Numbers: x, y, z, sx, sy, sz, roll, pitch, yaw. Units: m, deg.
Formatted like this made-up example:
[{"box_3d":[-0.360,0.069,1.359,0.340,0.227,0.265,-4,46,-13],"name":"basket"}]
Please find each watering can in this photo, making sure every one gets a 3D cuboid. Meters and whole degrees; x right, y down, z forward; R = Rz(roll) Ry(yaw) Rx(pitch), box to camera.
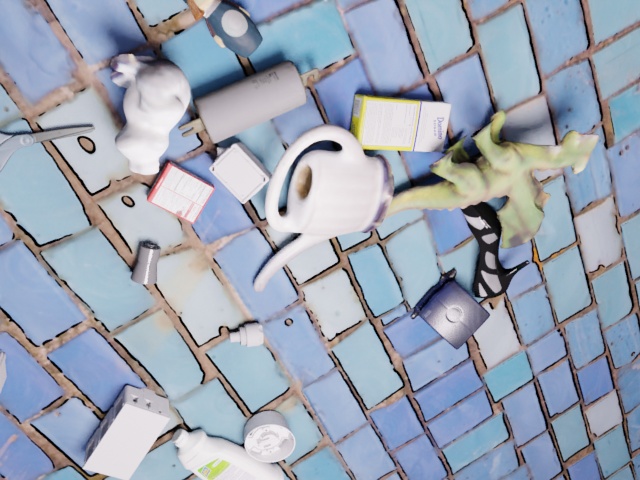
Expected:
[{"box_3d":[0.003,-0.046,0.914,0.224,0.340,0.106,0,37,-26],"name":"watering can"}]

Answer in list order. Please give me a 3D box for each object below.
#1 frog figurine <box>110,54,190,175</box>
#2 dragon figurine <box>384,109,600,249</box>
[{"box_3d":[-0.243,-0.180,0.755,0.124,0.159,0.137,-19,8,-41],"name":"frog figurine"},{"box_3d":[0.318,-0.085,0.959,0.407,0.242,0.123,-38,6,13],"name":"dragon figurine"}]
